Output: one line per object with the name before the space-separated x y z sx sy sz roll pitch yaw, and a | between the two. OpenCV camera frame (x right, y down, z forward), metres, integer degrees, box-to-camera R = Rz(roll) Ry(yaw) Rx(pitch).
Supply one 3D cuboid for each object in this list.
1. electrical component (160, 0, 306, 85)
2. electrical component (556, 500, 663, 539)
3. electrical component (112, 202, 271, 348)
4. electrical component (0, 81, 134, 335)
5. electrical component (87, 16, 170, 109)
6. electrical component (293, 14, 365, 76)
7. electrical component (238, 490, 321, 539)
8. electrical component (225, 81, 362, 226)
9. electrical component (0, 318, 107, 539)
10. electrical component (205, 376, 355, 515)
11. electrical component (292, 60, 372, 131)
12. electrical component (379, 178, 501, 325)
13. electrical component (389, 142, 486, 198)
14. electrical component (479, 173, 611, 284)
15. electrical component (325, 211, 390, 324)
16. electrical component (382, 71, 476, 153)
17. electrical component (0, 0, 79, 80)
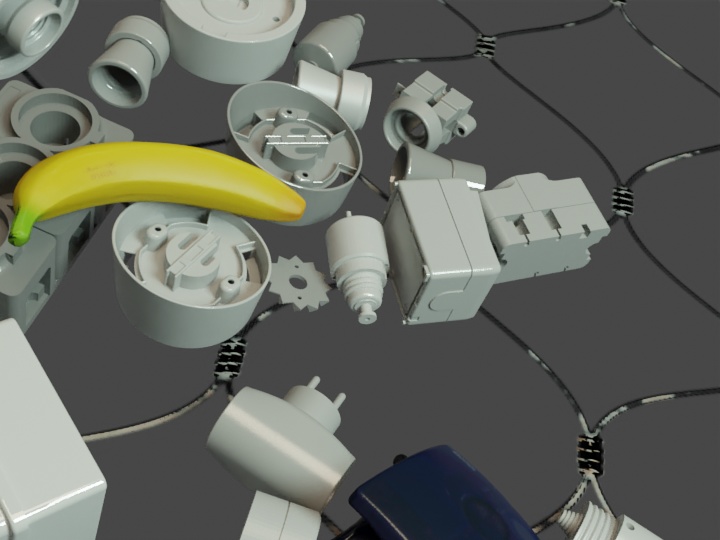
electrical component | -0.100 -0.188 0.815 0.108 0.060 0.108 8 53 -11
electrical component | 0.154 0.169 0.639 0.081 0.043 0.043 32 52 8
electrical component | -0.106 -0.002 0.673 0.099 0.064 0.099 8 53 -11
electrical component | -0.216 -0.042 0.670 0.089 0.061 0.150 24 51 1
electrical component | -0.166 -0.151 0.777 0.045 0.045 0.055 19 51 -3
electrical component | -0.020 -0.177 0.844 0.040 0.040 0.078 32 52 7
electrical component | -0.074 0.177 0.557 0.074 0.052 0.138 20 51 -2
electrical component | -0.048 -0.081 0.750 0.099 0.064 0.099 8 52 -11
electrical component | -0.181 0.100 0.547 0.056 0.108 0.108 -22 63 -32
electrical component | -0.037 0.095 0.635 0.077 0.043 0.079 32 52 8
electrical component | -0.023 -0.130 0.806 0.055 0.045 0.045 10 52 -11
electrical component | 0.053 -0.019 0.736 0.061 0.061 0.096 -4 56 -20
electrical component | 0.059 -0.065 0.786 0.065 0.044 0.044 11 52 -15
electrical component | 0.123 -0.032 0.774 0.089 0.050 0.055 -10 58 -23
electrical component | 0.000 0.000 0.719 0.040 0.040 0.078 2 54 -16
electrical component | 0.049 -0.116 0.818 0.066 0.048 0.055 36 45 11
electrical component | -0.240 -0.181 0.740 0.060 0.108 0.108 40 53 6
